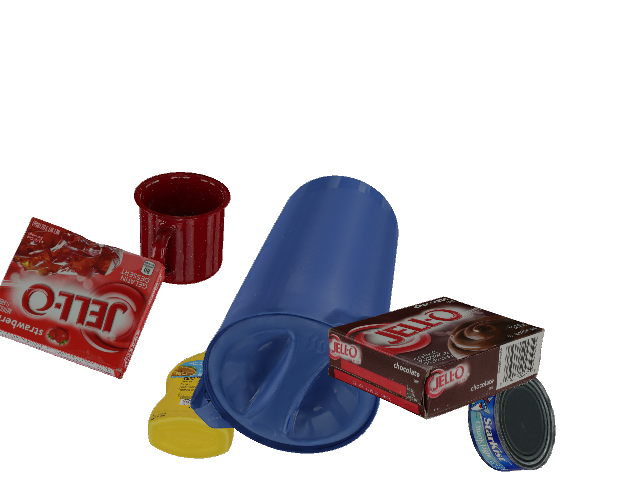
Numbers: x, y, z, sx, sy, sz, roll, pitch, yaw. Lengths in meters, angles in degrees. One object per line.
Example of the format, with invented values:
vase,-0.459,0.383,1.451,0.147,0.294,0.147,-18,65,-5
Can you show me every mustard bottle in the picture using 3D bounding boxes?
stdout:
mustard bottle,-0.141,0.185,1.287,0.096,0.058,0.191,4,24,4

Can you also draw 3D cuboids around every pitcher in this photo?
pitcher,-0.011,0.052,0.880,0.149,0.145,0.242,11,33,5

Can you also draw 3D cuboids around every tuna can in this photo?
tuna can,0.167,0.158,0.931,0.085,0.086,0.034,0,-13,-46

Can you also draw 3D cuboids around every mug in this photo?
mug,-0.138,-0.004,1.040,0.093,0.081,0.117,9,31,7

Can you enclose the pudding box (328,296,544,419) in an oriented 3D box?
pudding box,0.074,0.073,0.691,0.113,0.039,0.090,-9,19,-40

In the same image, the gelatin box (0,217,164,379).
gelatin box,-0.150,0.036,0.658,0.089,0.073,0.030,20,-18,-1
